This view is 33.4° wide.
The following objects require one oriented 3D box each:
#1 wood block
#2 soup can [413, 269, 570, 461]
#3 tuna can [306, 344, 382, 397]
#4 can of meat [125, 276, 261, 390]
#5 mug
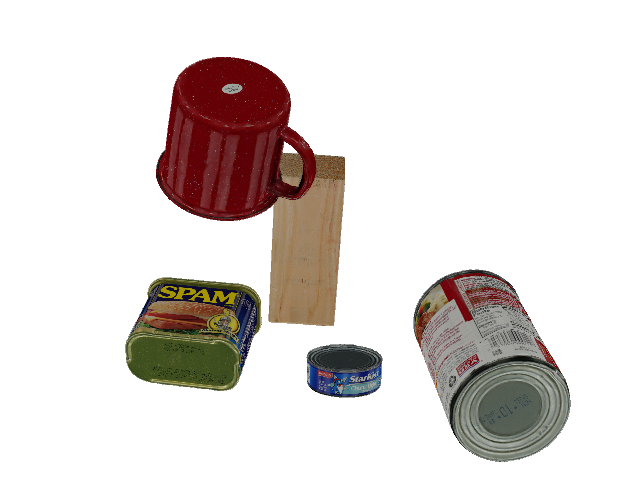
[{"bbox_3d":[-0.019,-0.002,1.398,0.090,0.206,0.091,4,24,-1],"label":"wood block"},{"bbox_3d":[0.096,0.069,0.611,0.068,0.068,0.102,0,26,-7],"label":"soup can"},{"bbox_3d":[0.027,0.147,1.205,0.086,0.034,0.086,1,14,0],"label":"tuna can"},{"bbox_3d":[-0.108,0.079,0.906,0.102,0.057,0.084,5,30,6],"label":"can of meat"},{"bbox_3d":[-0.056,-0.069,0.749,0.117,0.082,0.093,28,46,13],"label":"mug"}]
